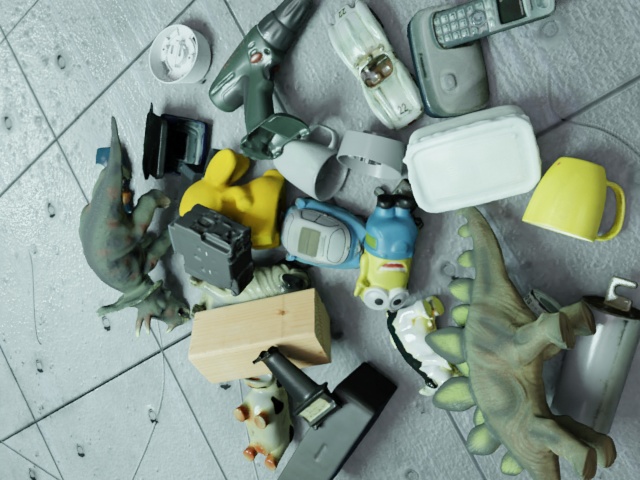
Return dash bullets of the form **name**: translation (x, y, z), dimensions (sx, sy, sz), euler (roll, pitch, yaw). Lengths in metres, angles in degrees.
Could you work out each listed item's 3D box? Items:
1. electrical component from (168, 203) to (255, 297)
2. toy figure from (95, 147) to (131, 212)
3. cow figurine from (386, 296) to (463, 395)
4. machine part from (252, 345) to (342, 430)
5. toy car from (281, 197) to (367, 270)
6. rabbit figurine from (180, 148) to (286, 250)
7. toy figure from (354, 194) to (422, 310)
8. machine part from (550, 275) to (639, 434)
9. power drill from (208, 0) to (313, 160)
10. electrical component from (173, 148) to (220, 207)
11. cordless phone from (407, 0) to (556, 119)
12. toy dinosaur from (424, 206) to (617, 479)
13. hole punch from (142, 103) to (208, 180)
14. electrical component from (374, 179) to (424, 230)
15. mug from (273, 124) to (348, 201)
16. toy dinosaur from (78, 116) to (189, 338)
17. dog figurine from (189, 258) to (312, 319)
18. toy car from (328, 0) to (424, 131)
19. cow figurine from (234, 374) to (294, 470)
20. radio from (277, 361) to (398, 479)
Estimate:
- **electrical component**: translation (-0.169, 0.012, 0.827), dimensions (0.134, 0.058, 0.114), euler (22, 136, 22)
- **toy figure**: translation (-0.404, -0.104, 1.054), dimensions (0.064, 0.058, 0.154), euler (12, 110, 64)
- **cow figurine**: translation (0.161, 0.174, 0.809), dimensions (0.098, 0.068, 0.167), euler (-27, 83, 33)
- **machine part**: translation (-0.036, 0.210, 0.783), dimensions (0.139, 0.039, 0.084), euler (42, 125, 5)
- **toy car**: translation (-0.002, -0.003, 0.842), dimensions (0.162, 0.103, 0.109), euler (20, 108, 25)
- **rabbit figurine**: translation (-0.145, -0.065, 0.875), dimensions (0.173, 0.122, 0.162), euler (2, 93, 10)
- **toy figure**: translation (0.102, 0.020, 0.791), dimensions (0.082, 0.089, 0.180), euler (9, 109, 16)
- **machine part**: translation (0.360, 0.163, 0.703), dimensions (0.079, 0.079, 0.243), euler (14, 106, 24)
- **power drill**: translation (-0.079, -0.242, 0.823), dimensions (0.232, 0.086, 0.207), euler (-32, 65, 33)
- **electrical component**: translation (-0.201, -0.107, 0.933), dimensions (0.048, 0.075, 0.119), euler (38, 119, 42)
- **cordless phone**: translation (0.216, -0.246, 0.702), dimensions (0.184, 0.089, 0.146), euler (-12, 93, 24)
- **toy dinosaur**: translation (0.231, 0.134, 0.672), dimensions (0.199, 0.105, 0.471), euler (-20, 62, 42)
- **hole punch**: translation (-0.263, -0.168, 0.964), dimensions (0.116, 0.092, 0.142), euler (29, 117, 50)
- **electrical component**: translation (0.127, -0.060, 0.811), dimensions (0.094, 0.021, 0.063), euler (41, 114, 15)
- **mug**: translation (-0.018, -0.129, 0.841), dimensions (0.107, 0.081, 0.109), euler (28, 116, 30)
- **toy dinosaur**: translation (-0.344, 0.006, 0.925), dimensions (0.131, 0.192, 0.404), euler (7, 138, 17)
- **dog figurine**: translation (-0.115, 0.104, 0.929), dimensions (0.191, 0.121, 0.172), euler (12, 139, 7)
- **toy car**: translation (0.081, -0.254, 0.780), dimensions (0.073, 0.056, 0.201), euler (-33, 84, 27)
- **cow figurine**: translation (-0.087, 0.281, 0.937), dimensions (0.086, 0.127, 0.194), euler (4, 115, 27)
- **radio**: translation (0.028, 0.311, 0.865), dimensions (0.073, 0.131, 0.229), euler (37, 113, 17)
